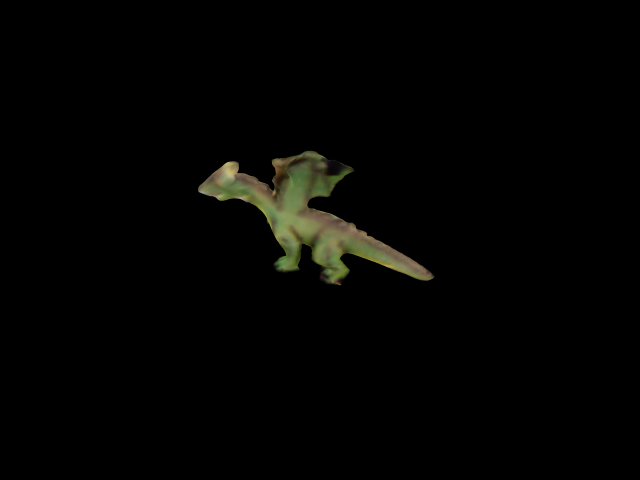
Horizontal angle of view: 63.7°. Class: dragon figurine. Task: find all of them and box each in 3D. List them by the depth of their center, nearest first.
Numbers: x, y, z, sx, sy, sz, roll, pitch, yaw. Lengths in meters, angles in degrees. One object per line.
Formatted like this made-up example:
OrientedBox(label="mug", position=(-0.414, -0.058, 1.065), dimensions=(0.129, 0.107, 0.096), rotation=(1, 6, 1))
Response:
OrientedBox(label="dragon figurine", position=(0.003, -0.043, 0.850), dimensions=(0.410, 0.125, 0.237), rotation=(10, -35, 7))
